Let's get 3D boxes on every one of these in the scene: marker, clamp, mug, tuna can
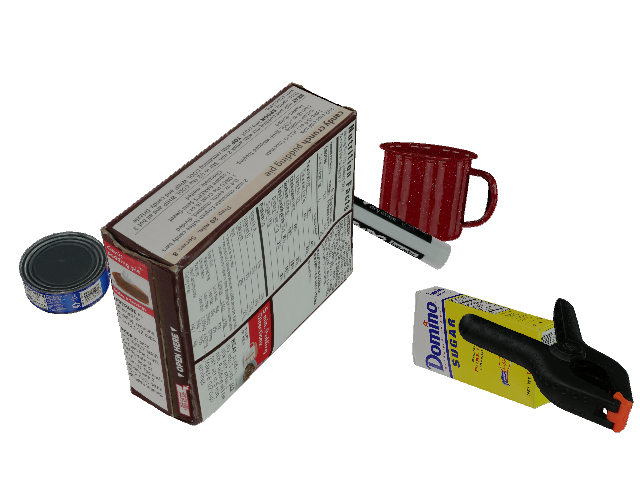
[{"bbox_3d":[0.032,-0.016,0.712,0.121,0.020,0.020,28,-6,-11],"label":"marker"},{"bbox_3d":[0.215,0.101,0.927,0.120,0.039,0.172,-18,39,-29],"label":"clamp"},{"bbox_3d":[0.109,-0.045,1.010,0.117,0.081,0.093,9,13,17],"label":"mug"},{"bbox_3d":[-0.252,0.032,1.058,0.086,0.034,0.086,0,44,0],"label":"tuna can"}]

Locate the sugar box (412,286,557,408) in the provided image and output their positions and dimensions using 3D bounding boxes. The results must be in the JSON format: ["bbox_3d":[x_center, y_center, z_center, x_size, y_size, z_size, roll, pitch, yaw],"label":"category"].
[{"bbox_3d":[0.182,0.117,1.199,0.177,0.093,0.048,14,18,43],"label":"sugar box"}]

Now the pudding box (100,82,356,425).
[{"bbox_3d":[-0.030,0.005,0.419,0.039,0.090,0.113,24,48,25],"label":"pudding box"}]
